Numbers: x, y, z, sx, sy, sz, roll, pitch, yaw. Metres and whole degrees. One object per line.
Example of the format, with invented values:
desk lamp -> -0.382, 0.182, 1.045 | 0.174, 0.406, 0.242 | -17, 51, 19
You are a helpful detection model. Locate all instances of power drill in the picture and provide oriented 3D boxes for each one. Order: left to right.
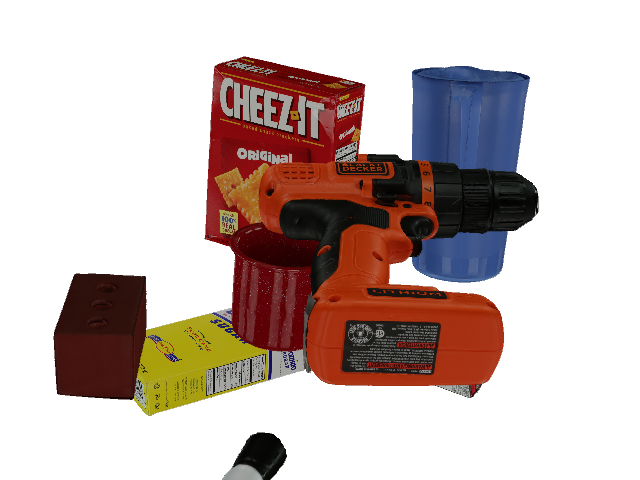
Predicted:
power drill -> 0.055, 0.010, 0.641 | 0.184, 0.057, 0.187 | -1, 30, -3

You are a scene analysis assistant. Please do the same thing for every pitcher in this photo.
pitcher -> 0.164, -0.077, 1.233 | 0.149, 0.243, 0.145 | -8, 18, -33

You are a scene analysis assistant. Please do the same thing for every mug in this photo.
mug -> -0.021, 0.042, 0.887 | 0.117, 0.081, 0.093 | 14, 26, 17

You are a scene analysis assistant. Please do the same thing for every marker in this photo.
marker -> -0.041, 0.111, 0.413 | 0.020, 0.020, 0.121 | 0, 23, 21

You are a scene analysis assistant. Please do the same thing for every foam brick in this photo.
foam brick -> -0.149, 0.064, 0.729 | 0.053, 0.051, 0.078 | 3, 29, -4

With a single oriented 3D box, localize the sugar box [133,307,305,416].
sugar box -> -0.112, 0.114, 1.071 | 0.175, 0.048, 0.093 | -16, 33, -28

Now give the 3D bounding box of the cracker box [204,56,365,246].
cracker box -> -0.045, -0.085, 1.213 | 0.164, 0.214, 0.072 | 17, 26, 25

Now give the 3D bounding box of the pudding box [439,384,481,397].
pudding box -> 0.125, 0.118, 1.191 | 0.114, 0.090, 0.039 | 16, 45, 29
